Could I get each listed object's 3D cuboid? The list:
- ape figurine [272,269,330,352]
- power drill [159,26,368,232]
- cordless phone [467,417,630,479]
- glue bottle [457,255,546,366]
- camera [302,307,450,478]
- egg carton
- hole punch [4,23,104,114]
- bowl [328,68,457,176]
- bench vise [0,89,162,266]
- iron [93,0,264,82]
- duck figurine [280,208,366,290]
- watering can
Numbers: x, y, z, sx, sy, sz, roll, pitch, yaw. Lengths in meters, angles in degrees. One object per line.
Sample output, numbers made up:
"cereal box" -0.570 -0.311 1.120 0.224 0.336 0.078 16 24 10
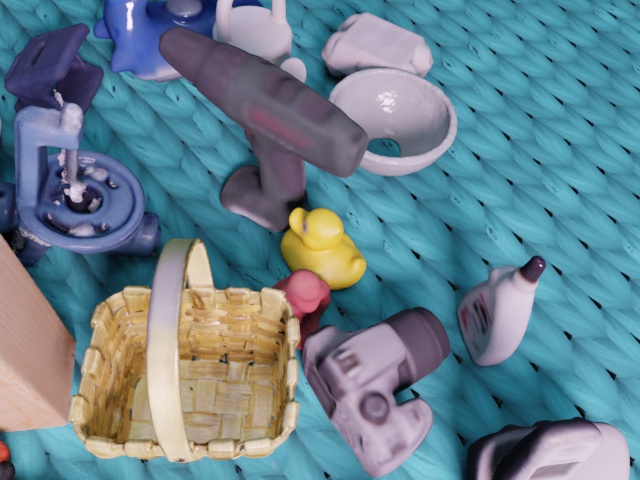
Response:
"ape figurine" -0.020 0.063 0.592 0.078 0.092 0.076 -31 66 -23
"power drill" -0.065 -0.107 0.626 0.229 0.208 0.076 23 58 9
"cordless phone" 0.211 0.191 0.482 0.148 0.185 0.094 -7 59 -10
"glue bottle" 0.183 0.062 0.568 0.037 0.173 0.078 -10 59 -12
"camera" 0.069 0.129 0.556 0.137 0.101 0.143 -26 64 -20
"egg carton" 0.081 -0.261 0.822 0.150 0.069 0.107 28 59 11
"hole punch" -0.347 -0.222 0.736 0.101 0.091 0.108 8 57 -1
"bowl" 0.087 -0.141 0.743 0.167 0.075 0.167 3 58 -4
"bench vise" -0.273 -0.043 0.555 0.208 0.220 0.121 -13 60 -14
"iron" -0.180 -0.322 0.788 0.259 0.141 0.118 -22 63 -19
"duck figurine" 0.006 0.002 0.637 0.104 0.086 0.078 31 60 13
"watering can" -0.079 -0.245 0.719 0.172 0.194 0.101 30 60 13
